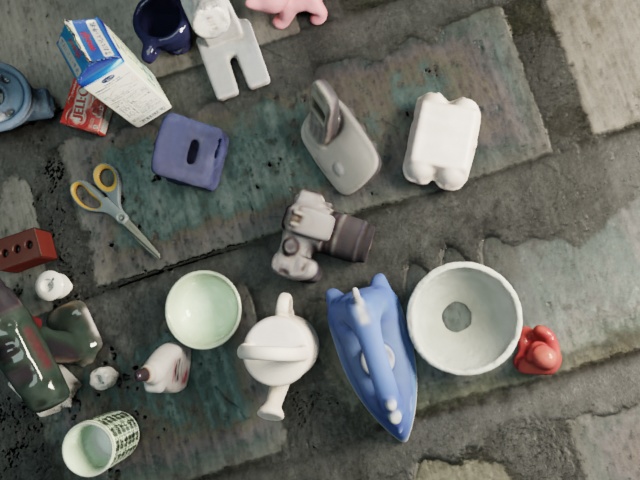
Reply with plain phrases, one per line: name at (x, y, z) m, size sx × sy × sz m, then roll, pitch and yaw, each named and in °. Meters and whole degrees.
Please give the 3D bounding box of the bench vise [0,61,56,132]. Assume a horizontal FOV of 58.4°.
bench vise at (-0.561, -0.215, 0.903) m, size 0.207 × 0.220 × 0.121 m, roll -29°, pitch 81°, yaw 2°

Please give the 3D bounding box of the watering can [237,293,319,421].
watering can at (-0.058, 0.167, 0.825) m, size 0.101 × 0.194 × 0.173 m, roll -17°, pitch 82°, yaw 4°

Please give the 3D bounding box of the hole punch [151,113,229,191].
hole punch at (-0.208, -0.142, 0.927) m, size 0.101 × 0.091 × 0.109 m, roll 12°, pitch 85°, yaw 7°

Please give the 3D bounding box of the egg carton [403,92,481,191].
egg carton at (0.192, -0.155, 0.901) m, size 0.107 × 0.069 × 0.150 m, roll 11°, pitch 85°, yaw 7°

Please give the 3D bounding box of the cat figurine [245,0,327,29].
cat figurine at (-0.055, -0.399, 0.928) m, size 0.127 × 0.118 × 0.067 m, roll -9°, pitch 83°, yaw 5°

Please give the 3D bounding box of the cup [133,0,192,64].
cup at (-0.254, -0.336, 0.951) m, size 0.091 × 0.095 × 0.118 m, roll 19°, pitch 86°, yaw 7°

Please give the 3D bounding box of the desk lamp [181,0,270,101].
desk lamp at (-0.166, -0.356, 0.885) m, size 0.118 × 0.213 × 0.203 m, roll -21°, pitch 82°, yaw 3°

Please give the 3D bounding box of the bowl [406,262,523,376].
bowl at (0.213, 0.117, 0.866) m, size 0.167 × 0.075 × 0.167 m, roll -1°, pitch 83°, yaw 5°

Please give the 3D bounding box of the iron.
iron at (0.087, 0.182, 0.836) m, size 0.118 × 0.141 × 0.258 m, roll -19°, pitch 82°, yaw 3°

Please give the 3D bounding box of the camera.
camera at (0.008, 0.003, 0.885) m, size 0.136 × 0.101 × 0.143 m, roll 17°, pitch 85°, yaw 7°

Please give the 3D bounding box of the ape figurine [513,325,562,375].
ape figurine at (0.323, 0.168, 0.841) m, size 0.078 × 0.092 × 0.076 m, roll -39°, pitch 81°, yaw 0°

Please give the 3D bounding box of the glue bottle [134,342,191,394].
glue bottle at (-0.236, 0.194, 0.849) m, size 0.037 × 0.173 × 0.078 m, roll 1°, pitch 83°, yaw 6°

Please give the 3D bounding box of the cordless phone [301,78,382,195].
cordless phone at (0.029, -0.155, 0.858) m, size 0.094 × 0.185 × 0.147 m, roll -37°, pitch 81°, yaw 1°

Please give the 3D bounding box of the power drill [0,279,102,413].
power drill at (-0.421, 0.139, 0.856) m, size 0.075 × 0.208 × 0.229 m, roll -29°, pitch 82°, yaw 2°
